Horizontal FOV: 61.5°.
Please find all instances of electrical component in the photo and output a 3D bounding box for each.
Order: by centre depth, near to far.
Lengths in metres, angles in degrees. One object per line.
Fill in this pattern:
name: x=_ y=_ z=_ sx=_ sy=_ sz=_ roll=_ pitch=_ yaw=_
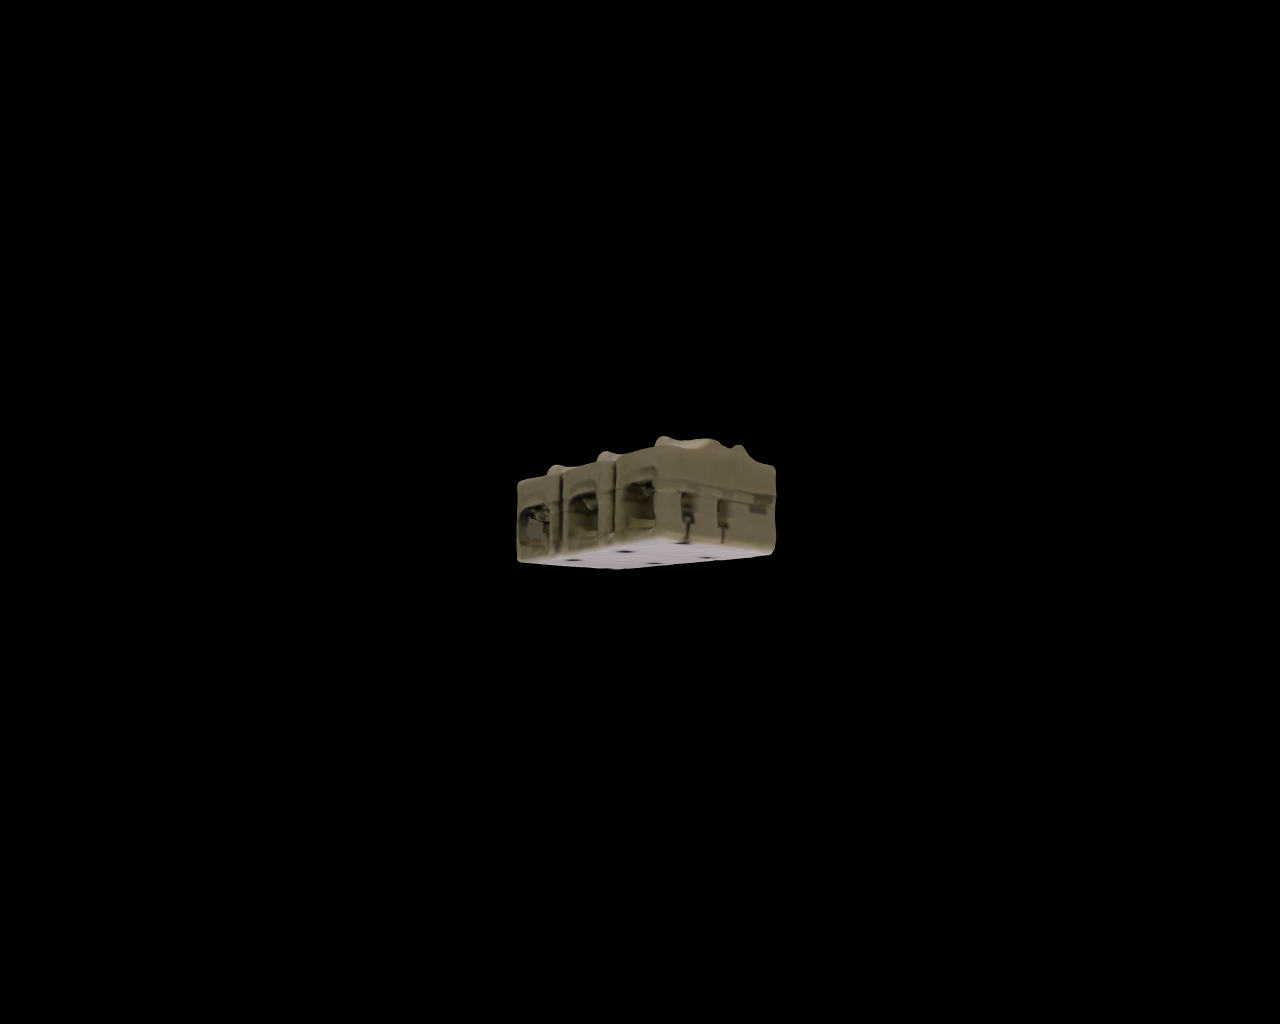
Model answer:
electrical component: x=0.001 y=-0.003 z=0.650 sx=0.089 sy=0.061 sz=0.150 roll=7 pitch=-11 yaw=-39
